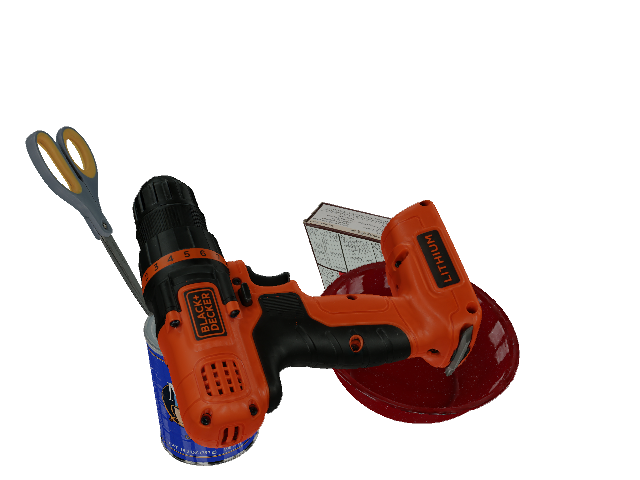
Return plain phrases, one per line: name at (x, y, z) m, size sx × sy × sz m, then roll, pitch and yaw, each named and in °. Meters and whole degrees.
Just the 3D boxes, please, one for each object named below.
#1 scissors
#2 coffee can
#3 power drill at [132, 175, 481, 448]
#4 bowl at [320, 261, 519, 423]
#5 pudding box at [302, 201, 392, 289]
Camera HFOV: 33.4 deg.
scissors at (-0.209, -0.028, 1.018) m, size 0.016 × 0.201 × 0.096 m, roll -24°, pitch 26°, yaw 21°
coffee can at (-0.117, 0.138, 1.065) m, size 0.103 × 0.140 × 0.103 m, roll -2°, pitch 32°, yaw 1°
power drill at (-0.012, 0.026, 0.642) m, size 0.187 × 0.184 × 0.057 m, roll -9°, pitch -35°, yaw -16°
bowl at (0.071, 0.090, 0.839) m, size 0.162 × 0.055 × 0.162 m, roll 6°, pitch 41°, yaw -5°
pudding box at (0.045, 0.017, 1.023) m, size 0.114 × 0.090 × 0.039 m, roll 13°, pitch 44°, yaw 36°
